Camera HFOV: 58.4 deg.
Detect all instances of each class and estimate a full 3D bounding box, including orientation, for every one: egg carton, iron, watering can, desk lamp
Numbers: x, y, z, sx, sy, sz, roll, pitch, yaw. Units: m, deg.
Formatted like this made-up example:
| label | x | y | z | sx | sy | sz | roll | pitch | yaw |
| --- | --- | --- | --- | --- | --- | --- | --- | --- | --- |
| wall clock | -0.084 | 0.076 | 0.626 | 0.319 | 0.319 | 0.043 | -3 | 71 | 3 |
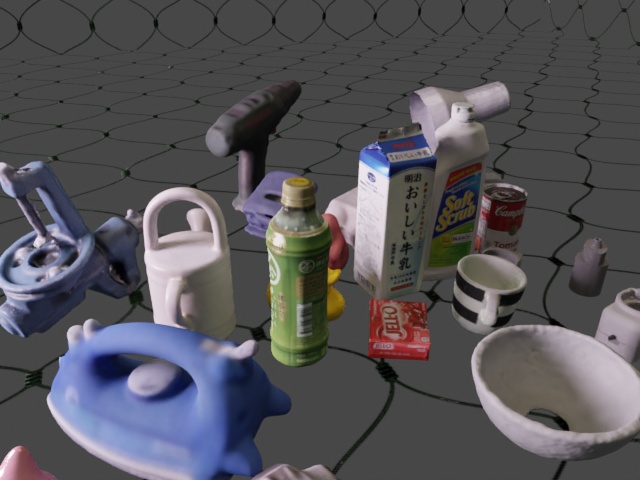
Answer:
| label | x | y | z | sx | sy | sz | roll | pitch | yaw |
| --- | --- | --- | --- | --- | --- | --- | --- | --- | --- |
| egg carton | 0.080 | -0.039 | 0.945 | 0.107 | 0.069 | 0.151 | 21 | 34 | 32 |
| iron | -0.163 | 0.132 | 0.545 | 0.257 | 0.141 | 0.119 | 8 | 29 | 13 |
| watering can | -0.159 | 0.023 | 0.691 | 0.101 | 0.194 | 0.172 | -10 | 30 | -19 |
| desk lamp | 0.266 | -0.185 | 1.069 | 0.203 | 0.214 | 0.117 | -6 | 29 | -12 |

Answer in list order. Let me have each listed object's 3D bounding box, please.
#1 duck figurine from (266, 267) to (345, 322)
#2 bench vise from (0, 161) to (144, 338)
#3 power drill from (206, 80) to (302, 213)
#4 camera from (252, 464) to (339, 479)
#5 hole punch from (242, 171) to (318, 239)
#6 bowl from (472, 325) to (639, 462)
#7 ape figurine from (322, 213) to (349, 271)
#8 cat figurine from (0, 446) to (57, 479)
| label | x | y | z | sx | sy | sz | roll | pitch | yaw |
| --- | --- | --- | --- | --- | --- | --- | --- | --- | --- |
| duck figurine | -0.019 | 0.056 | 0.748 | 0.104 | 0.086 | 0.077 | 5 | 29 | 8 |
| bench vise | -0.323 | -0.011 | 0.723 | 0.121 | 0.220 | 0.208 | 10 | 30 | 16 |
| power drill | -0.107 | -0.164 | 1.023 | 0.075 | 0.208 | 0.230 | 17 | 32 | 28 |
| camera | -0.015 | 0.238 | 0.397 | 0.143 | 0.101 | 0.136 | -20 | 35 | -34 |
| hole punch | -0.064 | -0.055 | 0.947 | 0.108 | 0.091 | 0.101 | 17 | 32 | 27 |
| bowl | 0.232 | 0.162 | 0.573 | 0.167 | 0.075 | 0.167 | 1 | 28 | 0 |
| ape figurine | 0.008 | 0.003 | 0.841 | 0.076 | 0.092 | 0.077 | -9 | 30 | -18 |
| cat figurine | -0.204 | 0.207 | 0.431 | 0.128 | 0.118 | 0.067 | -2 | 29 | -6 |
